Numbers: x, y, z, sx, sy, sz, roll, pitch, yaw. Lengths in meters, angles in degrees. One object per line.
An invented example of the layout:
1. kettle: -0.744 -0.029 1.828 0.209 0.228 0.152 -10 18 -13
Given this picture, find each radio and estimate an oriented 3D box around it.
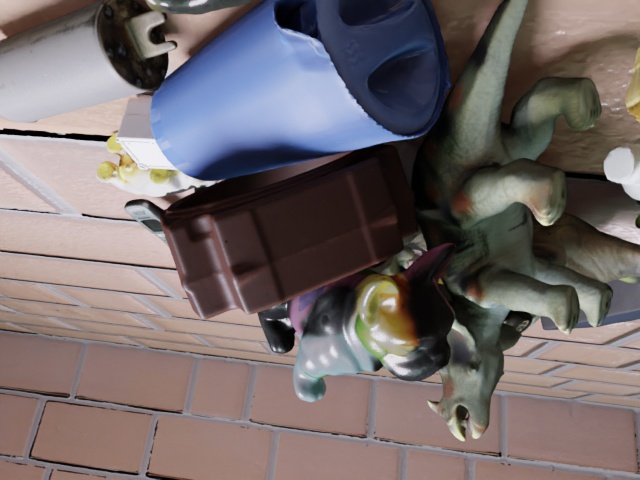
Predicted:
1. radio: 0.467 0.090 0.846 0.131 0.073 0.229 0 164 -18

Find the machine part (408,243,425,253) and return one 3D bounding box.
1. machine part: 0.128 -0.002 0.807 0.139 0.039 0.084 4 164 7

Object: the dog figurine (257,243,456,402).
1. dog figurine: 0.029 0.051 0.493 0.108 0.191 0.219 -20 159 -30

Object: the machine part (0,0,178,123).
1. machine part: -0.222 -0.153 0.475 0.243 0.079 0.079 -5 156 28

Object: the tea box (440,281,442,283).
1. tea box: 0.218 0.078 0.830 0.170 0.068 0.098 -24 166 -13

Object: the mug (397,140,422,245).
1. mug: 0.082 -0.047 0.586 0.080 0.107 0.110 35 -176 -40

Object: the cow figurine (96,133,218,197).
1. cow figurine: -0.175 -0.084 0.657 0.168 0.068 0.098 4 165 19

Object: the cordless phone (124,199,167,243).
1. cordless phone: -0.190 -0.020 0.817 0.147 0.089 0.184 -3 153 29

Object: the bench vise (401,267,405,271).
1. bench vise: 0.021 0.063 0.911 0.241 0.129 0.223 8 157 -13

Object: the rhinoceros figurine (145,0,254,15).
1. rhinoceros figurine: -0.072 -0.203 0.291 0.112 0.073 0.190 6 160 8

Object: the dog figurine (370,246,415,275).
1. dog figurine: 0.044 0.066 0.719 0.173 0.121 0.190 4 149 19

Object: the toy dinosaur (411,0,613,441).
1. toy dinosaur: 0.141 -0.022 0.480 0.192 0.404 0.131 6 -155 43

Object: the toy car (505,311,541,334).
1. toy car: 0.300 0.069 0.750 0.202 0.074 0.056 -31 142 -9

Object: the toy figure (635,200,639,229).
1. toy figure: 0.401 -0.016 0.587 0.082 0.089 0.180 34 -174 41

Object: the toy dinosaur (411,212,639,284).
1. toy dinosaur: 0.262 0.013 0.628 0.472 0.105 0.198 15 167 38

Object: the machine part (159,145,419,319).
1. machine part: -0.034 -0.020 0.476 0.201 0.087 0.202 -21 -164 -14
